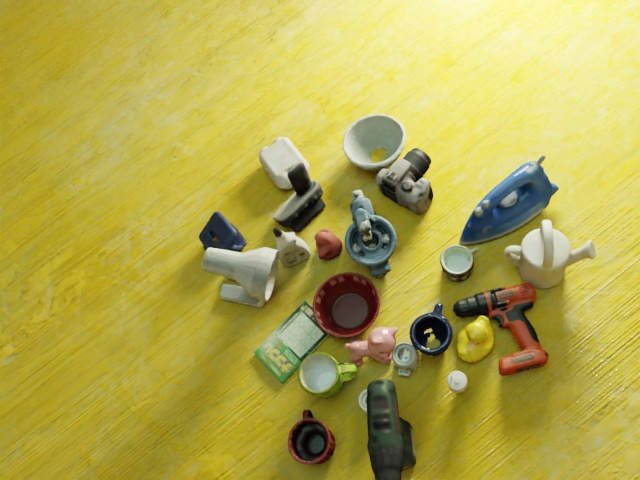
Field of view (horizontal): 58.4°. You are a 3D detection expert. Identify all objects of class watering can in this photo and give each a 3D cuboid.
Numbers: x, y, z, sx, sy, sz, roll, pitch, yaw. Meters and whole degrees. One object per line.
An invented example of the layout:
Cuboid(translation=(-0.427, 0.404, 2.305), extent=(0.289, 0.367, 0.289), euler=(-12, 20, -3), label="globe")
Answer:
Cuboid(translation=(0.488, 0.023, 1.222), extent=(0.172, 0.194, 0.101), euler=(-19, 62, 7), label="watering can")

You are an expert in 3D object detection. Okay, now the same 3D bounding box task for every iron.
Cuboid(translation=(0.424, -0.092, 1.323), extent=(0.258, 0.142, 0.118), euler=(-37, 61, -3), label="iron")

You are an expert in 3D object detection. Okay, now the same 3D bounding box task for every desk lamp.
Cuboid(translation=(-0.177, 0.086, 1.366), extent=(0.202, 0.214, 0.118), euler=(7, 68, 19), label="desk lamp")

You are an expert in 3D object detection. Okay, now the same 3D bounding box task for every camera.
Cuboid(translation=(0.229, -0.161, 1.433), extent=(0.142, 0.101, 0.137), euler=(35, 78, 26), label="camera")

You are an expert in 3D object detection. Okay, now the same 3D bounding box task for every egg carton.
Cuboid(translation=(-0.100, -0.211, 1.565), extent=(0.107, 0.069, 0.150), euler=(-36, 62, -3), label="egg carton")

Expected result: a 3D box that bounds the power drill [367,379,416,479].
Cuboid(translation=(0.140, 0.401, 1.133), extent=(0.075, 0.209, 0.229), euler=(-11, 63, 11), label="power drill")

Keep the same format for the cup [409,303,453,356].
Cuboid(translation=(0.250, 0.204, 1.260), extent=(0.091, 0.095, 0.118), euler=(12, 69, 20), label="cup")

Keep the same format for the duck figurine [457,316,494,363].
Cuboid(translation=(0.335, 0.211, 1.238), extent=(0.077, 0.086, 0.105), euler=(28, 76, 25), label="duck figurine")

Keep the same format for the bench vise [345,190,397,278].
Cuboid(translation=(0.096, -0.033, 1.342), extent=(0.121, 0.220, 0.207), euler=(-33, 61, -1), label="bench vise")

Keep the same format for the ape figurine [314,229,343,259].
Cuboid(translation=(0.013, 0.005, 1.420), extent=(0.076, 0.092, 0.078), euler=(16, 71, 22), label="ape figurine")

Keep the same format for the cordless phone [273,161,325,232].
Cuboid(translation=(-0.070, -0.116, 1.447), extent=(0.094, 0.185, 0.148), euler=(37, 80, 27), label="cordless phone")

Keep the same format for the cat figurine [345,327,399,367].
Cuboid(translation=(0.117, 0.232, 1.270), extent=(0.127, 0.118, 0.067), euler=(-10, 63, 11), label="cat figurine")

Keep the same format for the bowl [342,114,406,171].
Cuboid(translation=(0.147, -0.245, 1.510), extent=(0.167, 0.075, 0.167), euler=(-6, 64, 13), label="bowl")

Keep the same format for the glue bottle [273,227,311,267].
Cuboid(translation=(-0.080, 0.010, 1.397), extent=(0.078, 0.173, 0.037), euler=(-24, 61, 4), label="glue bottle")

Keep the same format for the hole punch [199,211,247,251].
Cuboid(translation=(-0.262, -0.003, 1.501), extent=(0.101, 0.091, 0.108), euler=(-42, 62, -6), label="hole punch")
